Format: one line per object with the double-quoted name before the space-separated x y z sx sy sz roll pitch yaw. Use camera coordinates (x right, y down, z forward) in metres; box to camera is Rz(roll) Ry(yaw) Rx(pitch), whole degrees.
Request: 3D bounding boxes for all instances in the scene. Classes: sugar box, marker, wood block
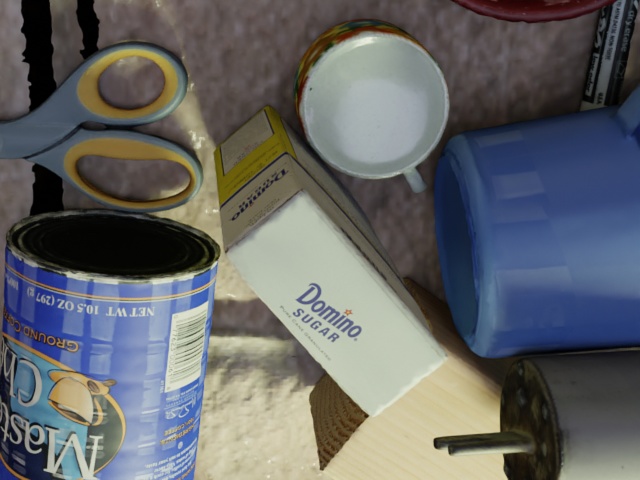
"sugar box" -0.004 0.001 0.479 0.048 0.176 0.093 -39 107 8
"marker" 0.150 -0.114 0.536 0.020 0.020 0.121 6 107 -6
"wood block" 0.104 0.123 0.573 0.206 0.090 0.091 35 102 -14

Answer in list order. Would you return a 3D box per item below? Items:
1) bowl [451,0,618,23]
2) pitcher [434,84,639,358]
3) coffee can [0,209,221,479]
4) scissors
"bowl" 0.097 -0.184 0.490 0.162 0.055 0.162 -1 108 -4
"pitcher" 0.182 -0.020 0.503 0.242 0.145 0.149 -7 85 -3
"coffee can" -0.107 0.066 0.532 0.102 0.103 0.140 6 107 -6
"scissors" -0.153 -0.067 0.532 0.201 0.016 0.096 14 105 -8
